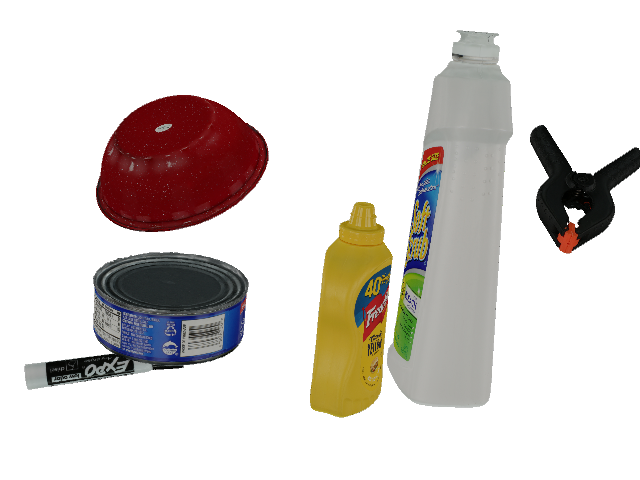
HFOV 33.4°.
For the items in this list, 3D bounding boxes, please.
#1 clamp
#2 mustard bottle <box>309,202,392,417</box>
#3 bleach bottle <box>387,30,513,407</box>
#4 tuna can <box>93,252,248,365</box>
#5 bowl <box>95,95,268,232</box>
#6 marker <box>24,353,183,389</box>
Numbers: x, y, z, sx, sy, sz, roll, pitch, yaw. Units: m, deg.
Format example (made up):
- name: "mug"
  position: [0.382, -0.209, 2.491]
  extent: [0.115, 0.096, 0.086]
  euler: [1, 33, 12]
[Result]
- name: "clamp"
  position: [0.259, -0.059, 1.109]
  extent: [0.120, 0.039, 0.171]
  euler: [17, 45, 19]
- name: "mustard bottle"
  position: [0.031, 0.059, 0.982]
  extent: [0.058, 0.192, 0.096]
  euler: [12, 18, 26]
- name: "bleach bottle"
  position: [0.094, -0.018, 0.740]
  extent: [0.068, 0.251, 0.102]
  euler: [3, 13, -6]
- name: "tuna can"
  position: [-0.084, 0.037, 0.598]
  extent: [0.086, 0.034, 0.086]
  euler: [5, 20, -2]
- name: "bowl"
  position: [-0.130, -0.080, 0.944]
  extent: [0.162, 0.055, 0.162]
  euler: [-9, 41, 8]
- name: "marker"
  position: [-0.159, 0.094, 0.800]
  extent: [0.121, 0.020, 0.020]
  euler: [-7, 1, -10]
